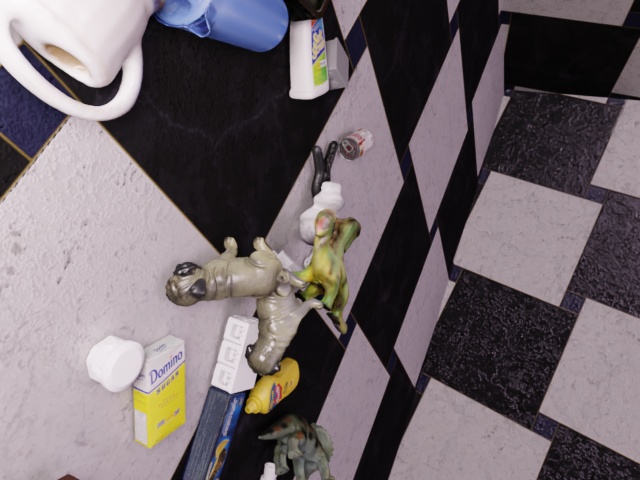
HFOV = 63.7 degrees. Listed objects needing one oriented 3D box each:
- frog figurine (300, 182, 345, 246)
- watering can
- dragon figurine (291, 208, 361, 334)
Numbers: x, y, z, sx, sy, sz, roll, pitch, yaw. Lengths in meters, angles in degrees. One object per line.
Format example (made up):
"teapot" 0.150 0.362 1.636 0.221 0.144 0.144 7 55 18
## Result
"frog figurine" 0.004 -0.066 1.306 0.138 0.158 0.122 -18 14 -42
"watering can" -0.305 -0.292 0.584 0.104 0.228 0.341 12 -22 26
"dragon figurine" 0.047 0.062 1.232 0.123 0.246 0.403 21 -19 27
